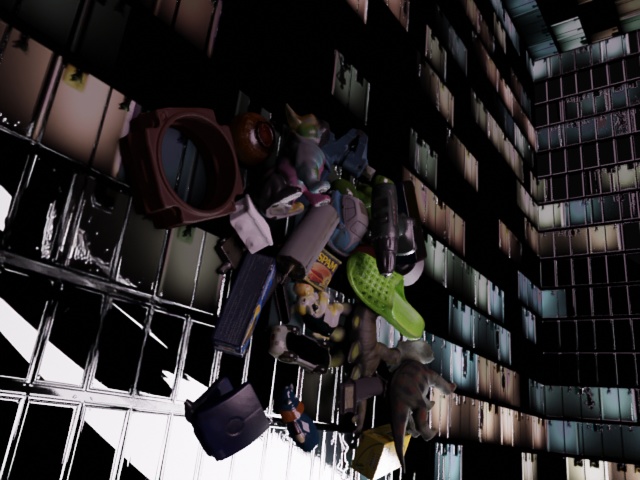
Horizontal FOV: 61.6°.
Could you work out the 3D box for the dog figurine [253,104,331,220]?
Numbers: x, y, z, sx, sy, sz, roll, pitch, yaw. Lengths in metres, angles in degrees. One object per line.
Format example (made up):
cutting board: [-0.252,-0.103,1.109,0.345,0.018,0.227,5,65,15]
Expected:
dog figurine: [-0.060,-0.168,1.114,0.108,0.192,0.219,69,5,-69]

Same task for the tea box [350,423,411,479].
tea box: [0.155,0.522,1.336,0.169,0.068,0.098,14,94,-58]

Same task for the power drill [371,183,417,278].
power drill: [0.174,-0.012,1.308,0.207,0.086,0.232,18,65,-60]

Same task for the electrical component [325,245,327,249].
electrical component: [-0.002,-0.003,1.284,0.102,0.045,0.078,34,55,-46]

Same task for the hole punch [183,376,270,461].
hole punch: [-0.163,0.320,0.964,0.116,0.092,0.142,-42,120,-45]

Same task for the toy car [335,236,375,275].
toy car: [0.092,0.039,1.399,0.202,0.053,0.089,-6,105,-54]

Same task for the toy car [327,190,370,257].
toy car: [0.067,-0.047,1.271,0.109,0.103,0.162,37,44,-47]

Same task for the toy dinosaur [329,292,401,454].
toy dinosaur: [0.101,0.274,1.329,0.198,0.105,0.471,-4,89,-47]

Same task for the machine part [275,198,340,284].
machine part: [-0.025,-0.001,1.150,0.079,0.079,0.243,55,49,-32]

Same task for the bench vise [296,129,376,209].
bench vise: [0.001,-0.159,1.229,0.223,0.129,0.240,35,78,-3]

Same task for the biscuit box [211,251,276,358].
biscuit box: [-0.143,0.120,1.036,0.059,0.063,0.203,96,11,-57]

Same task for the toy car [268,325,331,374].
toy car: [-0.039,0.241,1.176,0.201,0.056,0.073,36,49,-46]

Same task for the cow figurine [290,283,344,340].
cow figurine: [-0.017,0.161,1.211,0.167,0.068,0.098,41,59,-47]

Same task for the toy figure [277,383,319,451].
toy figure: [-0.051,0.373,1.128,0.058,0.064,0.154,-30,106,-13]

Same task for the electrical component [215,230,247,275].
electrical component: [-0.178,0.024,1.057,0.094,0.021,0.063,-54,125,-43]

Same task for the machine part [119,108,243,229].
machine part: [-0.237,-0.129,0.954,0.201,0.087,0.200,-19,98,-55]

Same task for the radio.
radio: [0.210,-0.044,1.511,0.073,0.131,0.229,-14,94,-54]

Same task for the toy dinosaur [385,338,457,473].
toy dinosaur: [0.227,0.388,1.383,0.192,0.131,0.405,45,29,5]

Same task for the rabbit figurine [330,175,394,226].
rabbit figurine: [0.092,-0.097,1.406,0.170,0.121,0.159,14,78,-33]

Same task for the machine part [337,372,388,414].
machine part: [0.096,0.351,1.244,0.139,0.039,0.084,-8,95,-37]
